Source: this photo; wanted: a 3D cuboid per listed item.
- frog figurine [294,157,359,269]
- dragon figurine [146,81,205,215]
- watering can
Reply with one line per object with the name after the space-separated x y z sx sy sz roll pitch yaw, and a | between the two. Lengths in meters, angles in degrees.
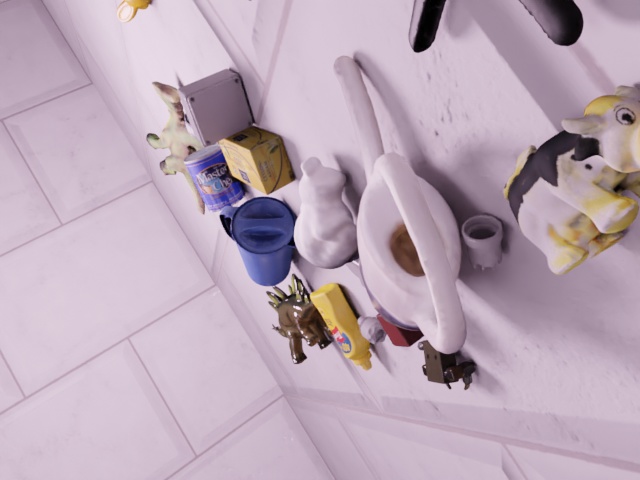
0.002 -0.039 0.776 0.157 0.122 0.140 57 -177 -30 | frog figurine
-0.351 -0.237 1.397 0.244 0.124 0.404 13 133 53 | dragon figurine
0.086 -0.031 0.601 0.220 0.104 0.354 80 174 -64 | watering can
